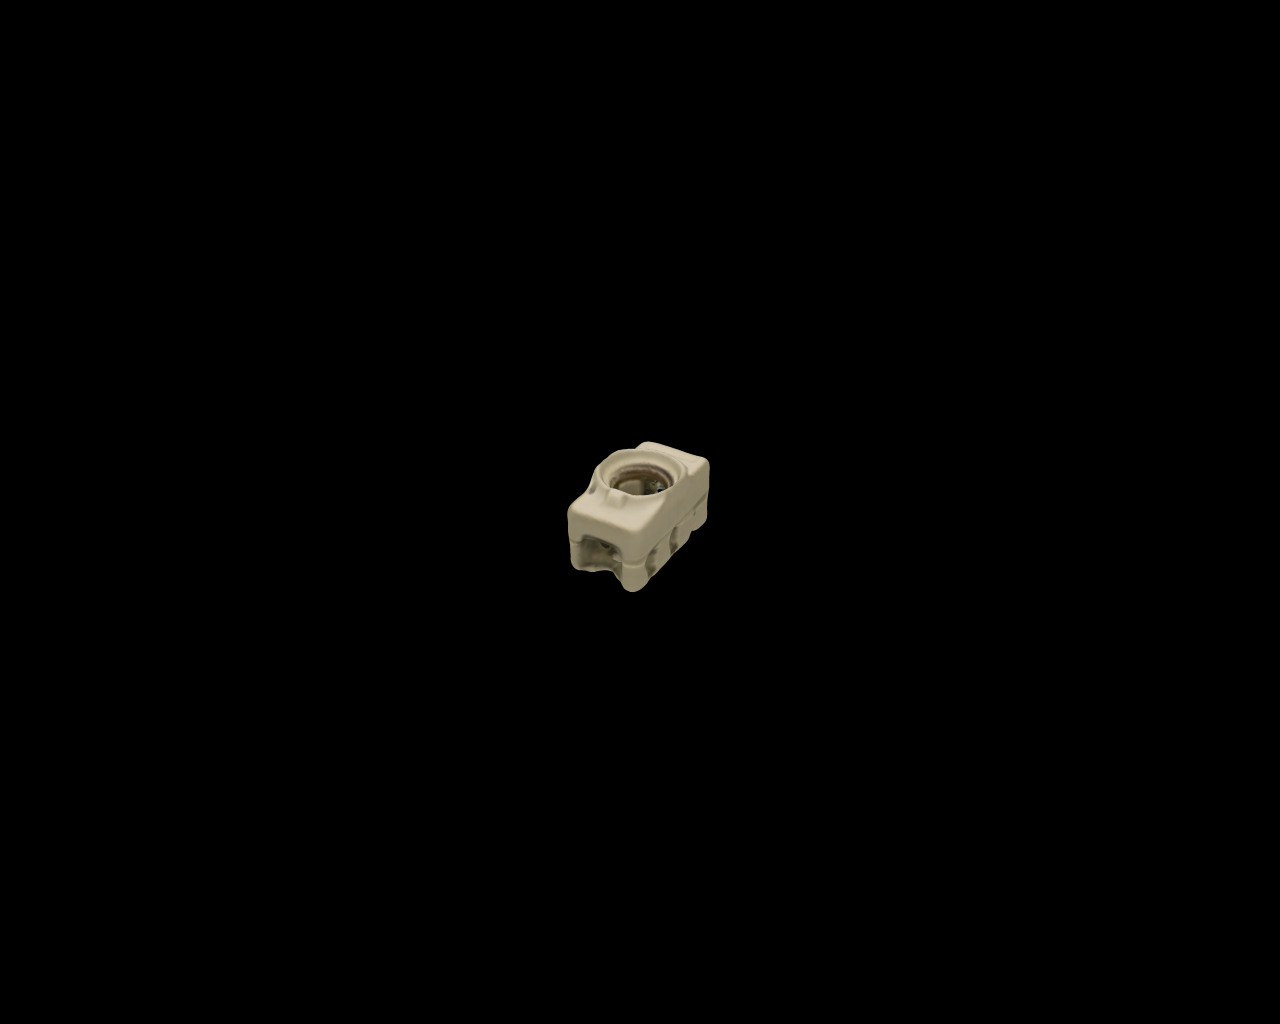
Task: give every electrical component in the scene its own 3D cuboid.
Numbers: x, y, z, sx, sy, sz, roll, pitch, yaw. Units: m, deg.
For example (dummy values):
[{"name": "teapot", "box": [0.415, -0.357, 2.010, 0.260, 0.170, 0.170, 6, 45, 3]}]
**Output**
[{"name": "electrical component", "box": [0.001, -0.003, 0.650, 0.050, 0.055, 0.090, 20, 41, 25]}]
